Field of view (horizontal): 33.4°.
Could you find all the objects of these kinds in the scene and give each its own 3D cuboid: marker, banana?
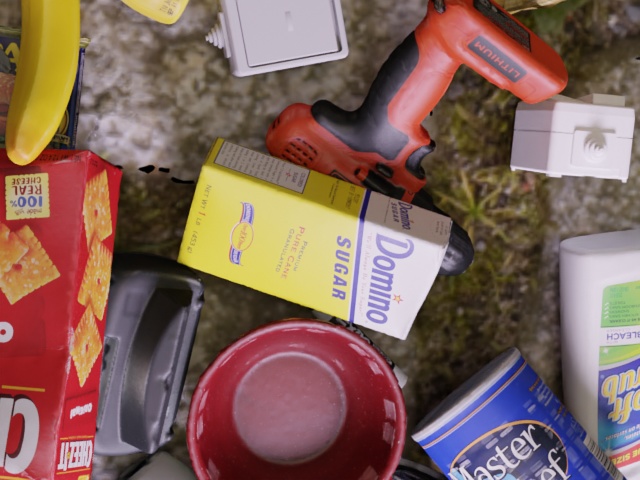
[{"bbox_3d":[0.020,0.070,0.815,0.020,0.020,0.121,-45,102,-1],"label":"marker"},{"bbox_3d":[-0.181,-0.146,0.673,0.069,0.037,0.198,-9,93,-53],"label":"banana"}]

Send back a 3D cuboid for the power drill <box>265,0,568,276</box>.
[{"bbox_3d":[0.081,-0.074,0.749,0.184,0.057,0.188,35,120,-17],"label":"power drill"}]

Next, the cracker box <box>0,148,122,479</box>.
[{"bbox_3d":[-0.226,0.047,0.694,0.164,0.072,0.213,3,81,11],"label":"cracker box"}]

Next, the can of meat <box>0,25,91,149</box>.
[{"bbox_3d":[-0.214,-0.104,0.733,0.102,0.057,0.084,7,99,-10],"label":"can of meat"}]

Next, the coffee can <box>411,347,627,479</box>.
[{"bbox_3d":[0.150,0.165,0.787,0.103,0.103,0.140,-40,83,-2],"label":"coffee can"}]

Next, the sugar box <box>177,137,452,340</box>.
[{"bbox_3d":[-0.005,0.001,0.756,0.176,0.048,0.093,20,128,1],"label":"sugar box"}]

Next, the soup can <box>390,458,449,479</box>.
[{"bbox_3d":[0.059,0.226,0.818,0.068,0.068,0.102,19,95,-12],"label":"soup can"}]

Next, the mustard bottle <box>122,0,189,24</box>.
[{"bbox_3d":[-0.167,-0.228,0.722,0.191,0.058,0.096,23,92,-12],"label":"mustard bottle"}]

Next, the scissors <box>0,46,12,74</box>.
[{"bbox_3d":[-0.256,-0.196,0.700,0.202,0.016,0.096,32,80,9],"label":"scissors"}]

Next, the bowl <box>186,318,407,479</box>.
[{"bbox_3d":[-0.019,0.133,0.797,0.162,0.055,0.162,-1,97,-8],"label":"bowl"}]

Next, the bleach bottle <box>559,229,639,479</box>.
[{"bbox_3d":[0.243,0.121,0.839,0.102,0.068,0.251,-7,101,-9],"label":"bleach bottle"}]
